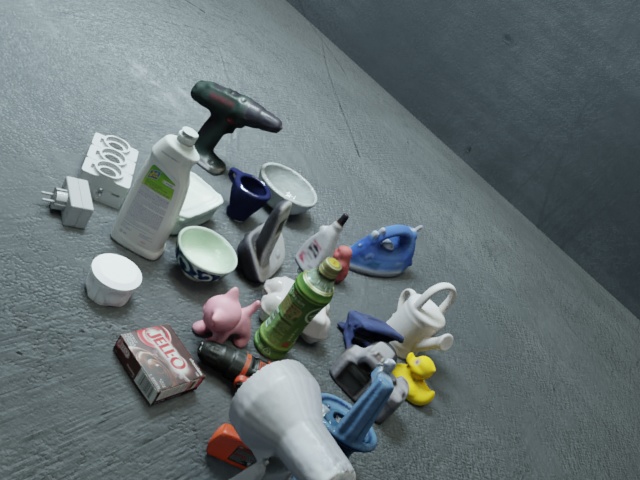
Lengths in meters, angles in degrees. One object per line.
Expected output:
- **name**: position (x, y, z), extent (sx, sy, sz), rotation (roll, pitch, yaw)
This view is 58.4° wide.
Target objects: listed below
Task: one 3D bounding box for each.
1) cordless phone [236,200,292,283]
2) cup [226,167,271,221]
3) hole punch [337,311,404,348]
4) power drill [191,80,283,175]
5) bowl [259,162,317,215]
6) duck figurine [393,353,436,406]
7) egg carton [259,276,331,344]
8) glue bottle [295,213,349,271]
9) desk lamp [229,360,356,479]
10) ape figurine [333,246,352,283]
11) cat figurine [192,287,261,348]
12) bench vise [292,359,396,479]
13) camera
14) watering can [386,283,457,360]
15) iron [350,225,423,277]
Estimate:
- **cordless phone**: position (-0.092, -0.012, 1.173), extent (0.094, 0.185, 0.148), rotation (37, 27, 1)
- **cup**: position (-0.180, -0.099, 1.302), extent (0.117, 0.095, 0.092), rotation (44, 28, 14)
- **hole punch**: position (0.106, 0.189, 1.198), extent (0.109, 0.091, 0.101), rotation (22, 31, -26)
- **power drill**: position (-0.227, -0.267, 1.382), extent (0.229, 0.208, 0.076), rotation (36, 27, -1)
- **bowl**: position (-0.094, -0.118, 1.455), extent (0.168, 0.074, 0.167), rotation (28, 28, -17)
- **duck figurine**: position (0.203, 0.280, 1.177), extent (0.104, 0.086, 0.078), rotation (48, 29, 20)
- **egg carton**: position (-0.048, 0.137, 1.120), extent (0.151, 0.069, 0.107), rotation (28, 29, -18)
- **glue bottle**: position (0.012, 0.005, 1.283), extent (0.037, 0.173, 0.078), rotation (0, 45, -50)
- **desk lamp**: position (-0.051, 0.290, 0.722), extent (0.118, 0.213, 0.202), rotation (10, 38, -42)
- **ape figurine**: position (0.042, 0.050, 1.337), extent (0.076, 0.092, 0.078), rotation (43, 28, 11)
- **cat figurine**: position (-0.152, 0.127, 0.960), extent (0.128, 0.117, 0.067), rotation (-2, 47, -51)
- **bench vise**: position (0.051, 0.288, 0.839), extent (0.122, 0.219, 0.207), rotation (23, 30, -25)
- **camera**: position (0.116, 0.251, 1.103), extent (0.143, 0.100, 0.137), rotation (44, 28, 13)
- **watering can**: position (0.231, 0.172, 1.260), extent (0.101, 0.194, 0.172), rotation (-5, 48, -52)
- **iron**: position (0.166, 0.011, 1.489), extent (0.259, 0.141, 0.118), rotation (-1, 45, -50)
